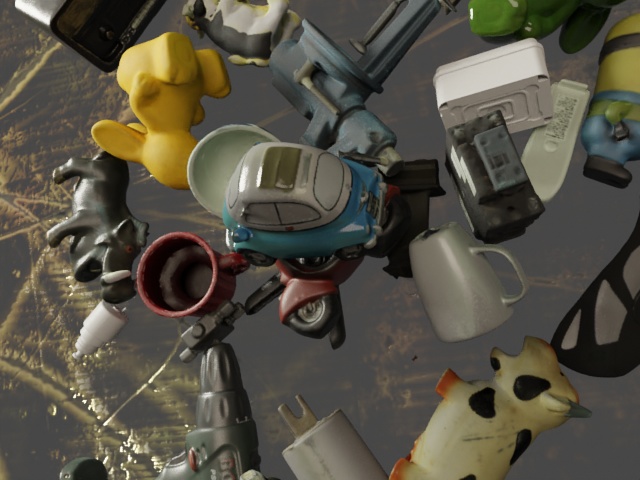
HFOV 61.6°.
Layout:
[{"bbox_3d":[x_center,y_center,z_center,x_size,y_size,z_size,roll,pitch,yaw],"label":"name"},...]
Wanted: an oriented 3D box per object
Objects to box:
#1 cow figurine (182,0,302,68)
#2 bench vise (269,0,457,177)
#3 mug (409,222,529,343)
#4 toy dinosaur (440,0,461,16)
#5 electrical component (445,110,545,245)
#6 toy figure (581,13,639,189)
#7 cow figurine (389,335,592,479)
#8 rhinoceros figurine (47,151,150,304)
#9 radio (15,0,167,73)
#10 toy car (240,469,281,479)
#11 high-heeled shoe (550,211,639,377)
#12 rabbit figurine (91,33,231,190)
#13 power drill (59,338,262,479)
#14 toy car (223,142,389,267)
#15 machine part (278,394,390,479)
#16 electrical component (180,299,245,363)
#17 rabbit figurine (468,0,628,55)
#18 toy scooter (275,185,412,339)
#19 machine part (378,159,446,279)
[{"bbox_3d":[-0.118,-0.278,0.689,0.167,0.068,0.098,24,89,16],"label":"cow figurine"},{"bbox_3d":[0.051,-0.190,0.595,0.240,0.128,0.224,-48,53,17],"label":"bench vise"},{"bbox_3d":[0.142,0.035,0.532,0.109,0.081,0.107,-25,95,45],"label":"mug"},{"bbox_3d":[0.295,-0.463,0.632,0.199,0.105,0.471,35,95,9],"label":"toy dinosaur"},{"bbox_3d":[0.173,-0.060,0.545,0.058,0.134,0.115,-22,76,6],"label":"electrical component"},{"bbox_3d":[0.323,-0.148,0.559,0.089,0.082,0.180,24,90,-2],"label":"toy figure"},{"bbox_3d":[0.169,0.180,0.519,0.127,0.085,0.195,29,82,22],"label":"cow figurine"},{"bbox_3d":[-0.263,-0.015,0.658,0.112,0.073,0.190,-10,73,-3],"label":"rhinoceros figurine"},{"bbox_3d":[-0.265,-0.341,0.696,0.073,0.131,0.229,34,86,16],"label":"radio"},{"bbox_3d":[-0.013,0.303,0.506,0.056,0.073,0.201,-37,93,-17],"label":"toy car"},{"bbox_3d":[0.307,0.017,0.551,0.145,0.086,0.249,-13,54,39],"label":"high-heeled shoe"},{"bbox_3d":[-0.190,-0.142,0.650,0.162,0.122,0.173,-11,95,12],"label":"rabbit figurine"},{"bbox_3d":[-0.163,0.243,0.579,0.207,0.086,0.232,-17,77,-1],"label":"power drill"},{"bbox_3d":[-0.025,-0.038,0.486,0.162,0.102,0.109,3,68,22],"label":"toy car"},{"bbox_3d":[0.040,0.259,0.530,0.079,0.079,0.243,-39,73,1],"label":"machine part"},{"bbox_3d":[-0.126,0.103,0.603,0.094,0.063,0.021,-42,74,1],"label":"electrical component"},{"bbox_3d":[0.256,-0.258,0.563,0.170,0.159,0.121,-2,78,30],"label":"rabbit figurine"},{"bbox_3d":[-0.001,-0.002,0.561,0.135,0.075,0.184,36,83,21],"label":"toy scooter"},{"bbox_3d":[0.099,-0.026,0.603,0.084,0.039,0.139,3,77,6],"label":"machine part"}]
